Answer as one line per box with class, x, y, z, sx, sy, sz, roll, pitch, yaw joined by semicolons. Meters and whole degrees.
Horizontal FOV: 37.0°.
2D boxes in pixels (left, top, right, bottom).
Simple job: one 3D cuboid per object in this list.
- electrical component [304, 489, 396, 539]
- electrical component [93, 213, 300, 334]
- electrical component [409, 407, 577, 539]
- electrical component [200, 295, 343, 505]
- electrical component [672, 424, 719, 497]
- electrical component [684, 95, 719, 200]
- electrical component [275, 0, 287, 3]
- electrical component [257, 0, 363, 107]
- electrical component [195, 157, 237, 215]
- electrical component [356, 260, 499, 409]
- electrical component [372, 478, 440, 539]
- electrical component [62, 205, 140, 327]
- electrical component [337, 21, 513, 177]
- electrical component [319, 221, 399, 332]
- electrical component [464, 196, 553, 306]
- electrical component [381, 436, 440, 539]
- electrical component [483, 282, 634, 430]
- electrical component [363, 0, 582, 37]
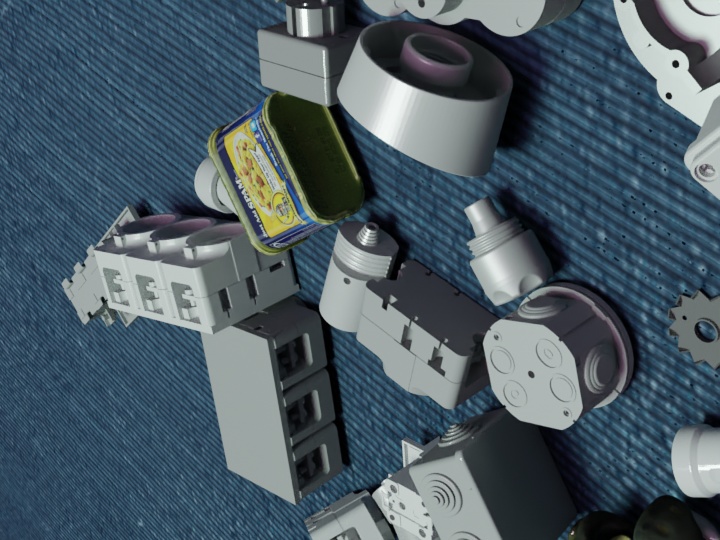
electrical component;-0.006;0.211;0.855;0.050;0.056;0.089;61;172;2
electrical component;-0.135;-0.005;0.865;0.150;0.089;0.061;9;118;46
electrical component;0.086;0.143;0.694;0.048;0.100;0.099;-23;93;39
electrical component;-0.069;0.099;0.873;0.089;0.062;0.150;16;123;43
electrical component;0.201;0.104;0.587;0.046;0.040;0.040;-11;103;45
electrical component;0.213;-0.051;0.442;0.109;0.056;0.108;39;141;-5
electrical component;-0.060;-0.206;0.699;0.043;0.043;0.062;-18;99;52
electrical component;-0.028;-0.153;0.690;0.066;0.047;0.076;24;128;39
electrical component;-0.093;-0.063;0.820;0.055;0.045;0.045;22;127;41
electrical component;0.046;0.045;0.719;0.089;0.050;0.055;36;135;30
electrical component;0.039;0.186;0.819;0.065;0.044;0.044;55;142;18
electrical component;-0.225;0.003;0.994;0.078;0.063;0.121;59;142;5
electrical component;0.037;-0.097;0.612;0.099;0.099;0.064;40;130;27
electrical component;0.000;0.000;0.751;0.043;0.043;0.081;41;137;26
electrical component;0.085;-0.014;0.646;0.043;0.043;0.062;-32;85;52
electrical component;0.054;0.158;0.766;0.081;0.064;0.042;20;126;41
electrical component;0.117;0.052;0.641;0.080;0.051;0.080;26;129;37
electrical component;0.045;-0.158;0.582;0.138;0.074;0.052;21;126;41
